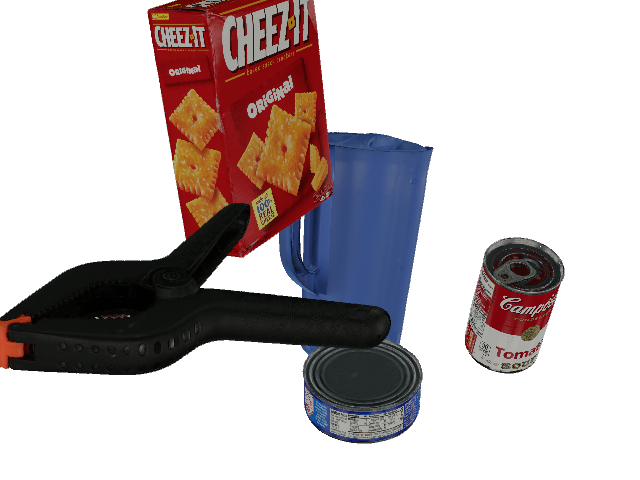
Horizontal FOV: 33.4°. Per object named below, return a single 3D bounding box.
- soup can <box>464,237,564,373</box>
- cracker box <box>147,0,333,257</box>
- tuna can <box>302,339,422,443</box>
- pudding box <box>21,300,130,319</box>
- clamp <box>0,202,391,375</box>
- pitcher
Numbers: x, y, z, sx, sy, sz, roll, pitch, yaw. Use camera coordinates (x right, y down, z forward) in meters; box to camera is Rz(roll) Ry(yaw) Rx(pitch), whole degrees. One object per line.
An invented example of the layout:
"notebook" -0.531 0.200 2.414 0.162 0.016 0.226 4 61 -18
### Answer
"soup can" 0.166 0.057 0.924 0.068 0.102 0.068 3 41 -3
"cracker box" -0.061 -0.114 0.946 0.072 0.214 0.163 8 25 30
"tuna can" 0.030 0.107 0.770 0.086 0.034 0.086 0 31 0
"pudding box" -0.224 0.068 1.061 0.114 0.039 0.090 5 19 21
"clamp" -0.087 0.030 0.618 0.209 0.036 0.165 -9 30 -27
"pitcher" 0.033 0.008 1.133 0.149 0.243 0.145 6 12 4
